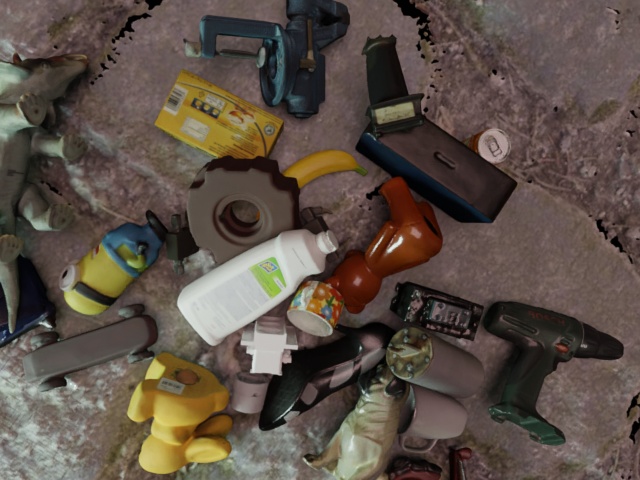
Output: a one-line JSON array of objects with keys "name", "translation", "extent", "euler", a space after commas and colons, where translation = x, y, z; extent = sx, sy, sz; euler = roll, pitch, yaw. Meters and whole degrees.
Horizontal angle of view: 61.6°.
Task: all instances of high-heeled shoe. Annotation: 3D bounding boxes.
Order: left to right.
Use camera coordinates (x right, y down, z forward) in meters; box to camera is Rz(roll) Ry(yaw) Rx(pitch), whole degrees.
[{"name": "high-heeled shoe", "translation": [0.019, 0.222, 0.856], "extent": [0.145, 0.086, 0.248], "euler": [29, 108, -35]}]

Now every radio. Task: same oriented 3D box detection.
[{"name": "radio", "translation": [0.167, -0.114, 0.816], "extent": [0.229, 0.131, 0.073], "euler": [35, 87, -4]}]

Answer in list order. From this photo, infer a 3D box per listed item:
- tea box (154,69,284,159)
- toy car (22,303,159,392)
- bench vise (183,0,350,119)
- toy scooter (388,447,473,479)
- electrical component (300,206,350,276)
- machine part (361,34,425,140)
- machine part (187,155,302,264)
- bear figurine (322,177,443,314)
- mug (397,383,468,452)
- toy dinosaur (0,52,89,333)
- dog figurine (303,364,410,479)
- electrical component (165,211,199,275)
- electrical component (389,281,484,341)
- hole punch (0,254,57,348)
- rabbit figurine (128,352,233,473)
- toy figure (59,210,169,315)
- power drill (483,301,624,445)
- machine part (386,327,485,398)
[{"name": "tea box", "translation": [-0.150, -0.173, 0.819], "extent": [0.169, 0.068, 0.098], "euler": [28, 89, -6]}, {"name": "toy car", "translation": [-0.345, 0.164, 0.815], "extent": [0.202, 0.053, 0.089], "euler": [-19, 77, -3]}, {"name": "bench vise", "translation": [-0.075, -0.294, 0.788], "extent": [0.240, 0.129, 0.223], "euler": [-3, 111, -23]}, {"name": "toy scooter", "translation": [0.182, 0.389, 0.856], "extent": [0.184, 0.075, 0.135], "euler": [13, 90, -8]}, {"name": "electrical component", "translation": [-0.003, -0.003, 0.850], "extent": [0.078, 0.045, 0.102], "euler": [-36, 91, 25]}, {"name": "machine part", "translation": [0.094, -0.210, 0.732], "extent": [0.084, 0.039, 0.139], "euler": [-16, 79, 13]}, {"name": "machine part", "translation": [-0.111, -0.039, 0.794], "extent": [0.179, 0.056, 0.179], "euler": [3, 118, 5]}, {"name": "bear figurine", "translation": [0.090, 0.019, 0.835], "extent": [0.196, 0.132, 0.120], "euler": [-37, 132, 25]}, {"name": "mug", "translation": [0.174, 0.286, 0.852], "extent": [0.107, 0.081, 0.109], "euler": [13, 89, -14]}, {"name": "toy dinosaur", "translation": [-0.440, -0.093, 0.748], "extent": [0.192, 0.131, 0.404], "euler": [18, 89, 30]}, {"name": "dog figurine", "translation": [0.086, 0.295, 0.828], "extent": [0.121, 0.172, 0.190], "euler": [31, 75, 23]}, {"name": "electrical component", "translation": [-0.208, 0.004, 0.820], "extent": [0.021, 0.063, 0.094], "euler": [5, 104, 21]}, {"name": "electrical component", "translation": [0.179, 0.106, 0.821], "extent": [0.115, 0.134, 0.058], "euler": [15, 90, -7]}, {"name": "hole punch", "translation": [-0.467, 0.085, 0.775], "extent": [0.116, 0.092, 0.142], "euler": [-32, 74, -6]}, {"name": "rabbit figurine", "translation": [-0.211, 0.278, 0.815], "extent": [0.162, 0.122, 0.173], "euler": [18, 103, -15]}, {"name": "toy figure", "translation": [-0.304, 0.036, 0.804], "extent": [0.180, 0.082, 0.089], "euler": [-37, 91, -6]}, {"name": "power drill", "translation": [0.360, 0.206, 0.841], "extent": [0.232, 0.086, 0.207], "euler": [25, 70, 0]}, {"name": "machine part", "translation": [0.176, 0.187, 0.807], "extent": [0.243, 0.079, 0.079], "euler": [30, 88, -44]}]
